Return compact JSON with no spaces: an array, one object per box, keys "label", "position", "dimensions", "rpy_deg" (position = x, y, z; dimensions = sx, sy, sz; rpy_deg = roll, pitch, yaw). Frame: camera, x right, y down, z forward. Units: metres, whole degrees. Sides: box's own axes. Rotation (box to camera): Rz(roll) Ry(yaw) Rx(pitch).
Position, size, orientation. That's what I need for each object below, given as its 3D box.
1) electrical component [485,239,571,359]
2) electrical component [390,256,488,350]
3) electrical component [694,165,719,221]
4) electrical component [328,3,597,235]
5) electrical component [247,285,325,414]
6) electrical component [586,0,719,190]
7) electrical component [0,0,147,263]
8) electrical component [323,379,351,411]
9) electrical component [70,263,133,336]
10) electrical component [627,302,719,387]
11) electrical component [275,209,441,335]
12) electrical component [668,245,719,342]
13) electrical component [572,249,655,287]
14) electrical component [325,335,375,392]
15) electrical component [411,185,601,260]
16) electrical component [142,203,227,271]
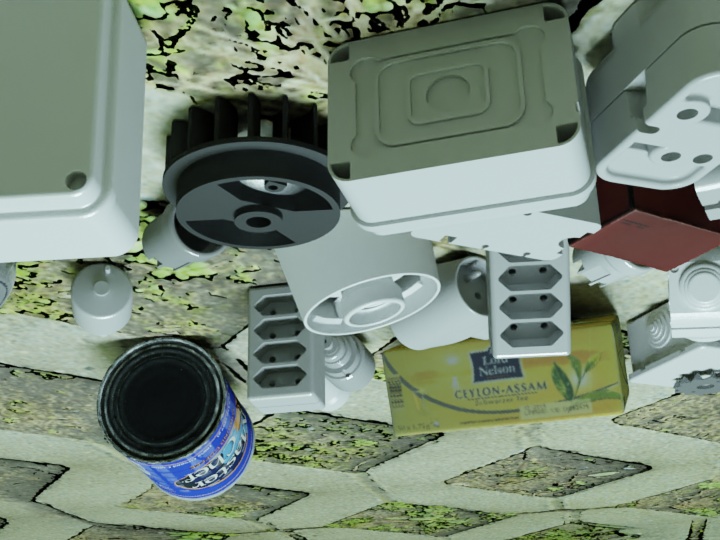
[{"label":"electrical component","position":[0.102,0.003,0.672],"dimensions":[0.047,0.083,0.075],"rpy_deg":[-3,-165,3]},{"label":"electrical component","position":[0.074,0.027,0.748],"dimensions":[0.079,0.044,0.077],"rpy_deg":[13,153,-31]},{"label":"electrical component","position":[0.199,-0.060,0.540],"dimensions":[0.057,0.058,0.078],"rpy_deg":[-10,155,25]},{"label":"electrical component","position":[0.046,-0.065,0.490],"dimensions":[0.113,0.078,0.057],"rpy_deg":[-8,153,15]},{"label":"electrical component","position":[-0.048,0.062,0.774],"dimensions":[0.047,0.083,0.075],"rpy_deg":[-6,156,10]},{"label":"electrical component","position":[0.144,-0.084,0.476],"dimensions":[0.054,0.059,0.095],"rpy_deg":[7,155,-18]},{"label":"electrical component","position":[-0.132,-0.065,0.435],"dimensions":[0.078,0.113,0.057],"rpy_deg":[-3,160,3]},{"label":"electrical component","position":[-0.034,0.092,0.902],"dimensions":[0.040,0.040,0.046],"rpy_deg":[-14,148,26]},{"label":"electrical component","position":[-0.176,0.026,0.734],"dimensions":[0.040,0.040,0.078],"rpy_deg":[3,156,-11]},{"label":"electrical component","position":[0.263,0.054,0.819],"dimensions":[0.100,0.048,0.100],"rpy_deg":[8,155,-22]},{"label":"electrical component","position":[0.000,0.000,0.687],"dimensions":[0.099,0.064,0.099],"rpy_deg":[-14,158,-6]},{"label":"electrical component","position":[0.218,0.006,0.667],"dimensions":[0.051,0.080,0.080],"rpy_deg":[-3,157,17]},{"label":"electrical component","position":[0.160,-0.012,0.672],"dimensions":[0.040,0.040,0.046],"rpy_deg":[9,160,-23]},{"label":"electrical component","position":[-0.015,0.068,0.844],"dimensions":[0.040,0.040,0.078],"rpy_deg":[-8,156,15]},{"label":"electrical component","position":[0.075,-0.046,0.565],"dimensions":[0.089,0.055,0.050],"rpy_deg":[9,154,-23]},{"label":"electrical component","position":[-0.103,-0.021,0.633],"dimensions":[0.040,0.040,0.046],"rpy_deg":[14,158,-32]}]
